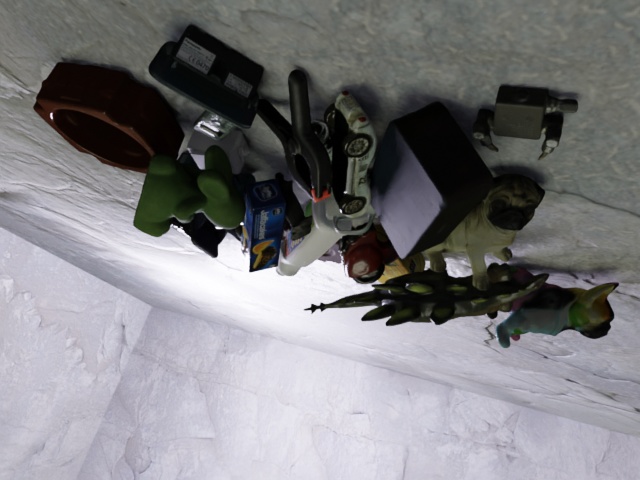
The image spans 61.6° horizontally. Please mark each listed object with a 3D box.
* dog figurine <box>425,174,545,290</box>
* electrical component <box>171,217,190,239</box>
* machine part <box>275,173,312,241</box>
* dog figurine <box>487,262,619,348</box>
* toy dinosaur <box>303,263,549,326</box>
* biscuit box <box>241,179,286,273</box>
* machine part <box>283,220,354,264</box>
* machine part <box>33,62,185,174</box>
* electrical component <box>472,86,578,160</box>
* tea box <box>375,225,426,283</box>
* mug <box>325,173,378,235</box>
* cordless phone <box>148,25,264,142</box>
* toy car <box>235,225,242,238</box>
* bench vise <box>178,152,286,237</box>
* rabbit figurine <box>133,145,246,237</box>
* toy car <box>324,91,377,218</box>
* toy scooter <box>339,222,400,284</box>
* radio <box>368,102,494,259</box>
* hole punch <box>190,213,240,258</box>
[{"bbox_3d":[0.227,-0.042,0.801,0.173,0.121,0.190,21,142,20],"label":"dog figurine"},{"bbox_3d":[-0.327,-0.043,1.310,0.115,0.058,0.134,30,168,34],"label":"electrical component"},{"bbox_3d":[-0.052,-0.054,0.946,0.039,0.139,0.084,-7,128,-21],"label":"machine part"},{"bbox_3d":[0.417,0.102,0.977,0.219,0.191,0.108,-29,160,29],"label":"dog figurine"},{"bbox_3d":[0.176,0.103,0.977,0.198,0.105,0.472,0,169,-45],"label":"toy dinosaur"},{"bbox_3d":[-0.103,-0.021,0.961,0.063,0.059,0.202,-12,147,-17],"label":"biscuit box"},{"bbox_3d":[-0.002,-0.003,1.156,0.179,0.056,0.179,16,160,6],"label":"machine part"},{"bbox_3d":[-0.346,-0.199,0.898,0.201,0.087,0.201,13,159,16],"label":"machine part"},{"bbox_3d":[0.225,-0.130,0.601,0.102,0.045,0.078,14,162,15],"label":"electrical component"},{"bbox_3d":[0.148,0.036,1.102,0.098,0.068,0.169,7,158,30],"label":"tea box"},{"bbox_3d":[0.065,-0.061,0.866,0.107,0.109,0.080,1,152,12],"label":"mug"},{"bbox_3d":[-0.168,-0.197,0.743,0.146,0.088,0.184,26,164,-21],"label":"cordless phone"},{"bbox_3d":[-0.129,-0.016,1.207,0.053,0.089,0.202,60,180,24],"label":"toy car"},{"bbox_3d":[-0.177,-0.071,1.045,0.240,0.129,0.224,36,157,-28],"label":"bench vise"},{"bbox_3d":[-0.195,-0.080,0.868,0.170,0.121,0.159,17,135,-21],"label":"rabbit figurine"},{"bbox_3d":[0.042,-0.110,0.735,0.056,0.074,0.201,-17,145,-13],"label":"toy car"},{"bbox_3d":[0.103,-0.007,0.958,0.184,0.075,0.135,-30,120,14],"label":"toy scooter"},{"bbox_3d":[0.132,-0.070,0.718,0.073,0.131,0.229,-24,165,-13],"label":"radio"},{"bbox_3d":[-0.237,-0.035,1.233,0.092,0.116,0.142,-23,151,15],"label":"hole punch"}]
